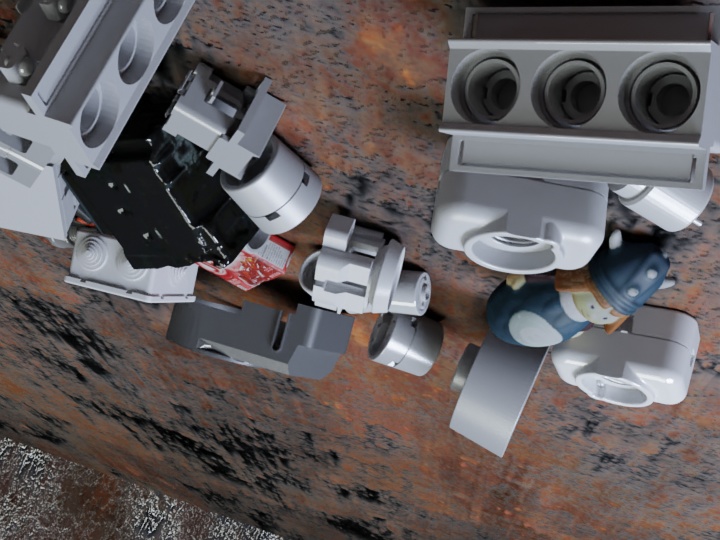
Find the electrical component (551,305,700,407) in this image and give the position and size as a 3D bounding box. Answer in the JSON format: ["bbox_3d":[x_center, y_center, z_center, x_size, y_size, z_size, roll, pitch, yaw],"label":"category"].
[{"bbox_3d":[0.191,0.061,0.780,0.095,0.059,0.053,10,156,26],"label":"electrical component"}]

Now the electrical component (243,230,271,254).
[{"bbox_3d":[-0.105,-0.042,0.835,0.065,0.044,0.044,17,159,24],"label":"electrical component"}]

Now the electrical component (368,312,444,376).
[{"bbox_3d":[0.040,0.060,0.926,0.047,0.055,0.055,24,159,-16],"label":"electrical component"}]

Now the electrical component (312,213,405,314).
[{"bbox_3d":[0.000,0.000,0.807,0.057,0.058,0.078,15,132,6],"label":"electrical component"}]

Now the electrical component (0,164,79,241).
[{"bbox_3d":[-0.294,-0.087,0.827,0.150,0.061,0.089,12,143,0],"label":"electrical component"}]

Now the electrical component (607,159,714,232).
[{"bbox_3d":[0.151,-0.052,0.573,0.078,0.040,0.040,28,158,-17],"label":"electrical component"}]

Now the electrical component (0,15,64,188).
[{"bbox_3d":[-0.193,-0.117,0.667,0.062,0.089,0.150,29,157,-19],"label":"electrical component"}]

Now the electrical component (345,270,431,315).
[{"bbox_3d":[0.023,0.016,0.855,0.065,0.044,0.044,5,154,24],"label":"electrical component"}]

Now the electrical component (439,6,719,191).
[{"bbox_3d":[0.107,-0.080,0.504,0.121,0.078,0.063,8,-176,30],"label":"electrical component"}]

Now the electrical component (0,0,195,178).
[{"bbox_3d":[-0.142,-0.122,0.564,0.063,0.121,0.078,19,159,14],"label":"electrical component"}]

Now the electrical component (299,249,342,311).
[{"bbox_3d":[-0.023,0.009,0.883,0.040,0.040,0.046,9,161,29],"label":"electrical component"}]

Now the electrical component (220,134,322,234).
[{"bbox_3d":[-0.062,-0.060,0.733,0.055,0.055,0.047,1,147,41],"label":"electrical component"}]

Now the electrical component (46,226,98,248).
[{"bbox_3d":[-0.263,-0.037,0.999,0.061,0.035,0.035,4,153,31],"label":"electrical component"}]

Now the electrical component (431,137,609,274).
[{"bbox_3d":[0.092,-0.036,0.620,0.095,0.059,0.053,10,158,0],"label":"electrical component"}]

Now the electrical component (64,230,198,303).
[{"bbox_3d":[-0.200,-0.004,0.961,0.100,0.048,0.100,13,-177,18],"label":"electrical component"}]

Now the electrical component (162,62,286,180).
[{"bbox_3d":[-0.089,-0.097,0.687,0.064,0.042,0.081,30,156,-12],"label":"electrical component"}]

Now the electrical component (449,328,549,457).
[{"bbox_3d":[0.108,0.088,0.864,0.060,0.108,0.108,23,159,11],"label":"electrical component"}]
